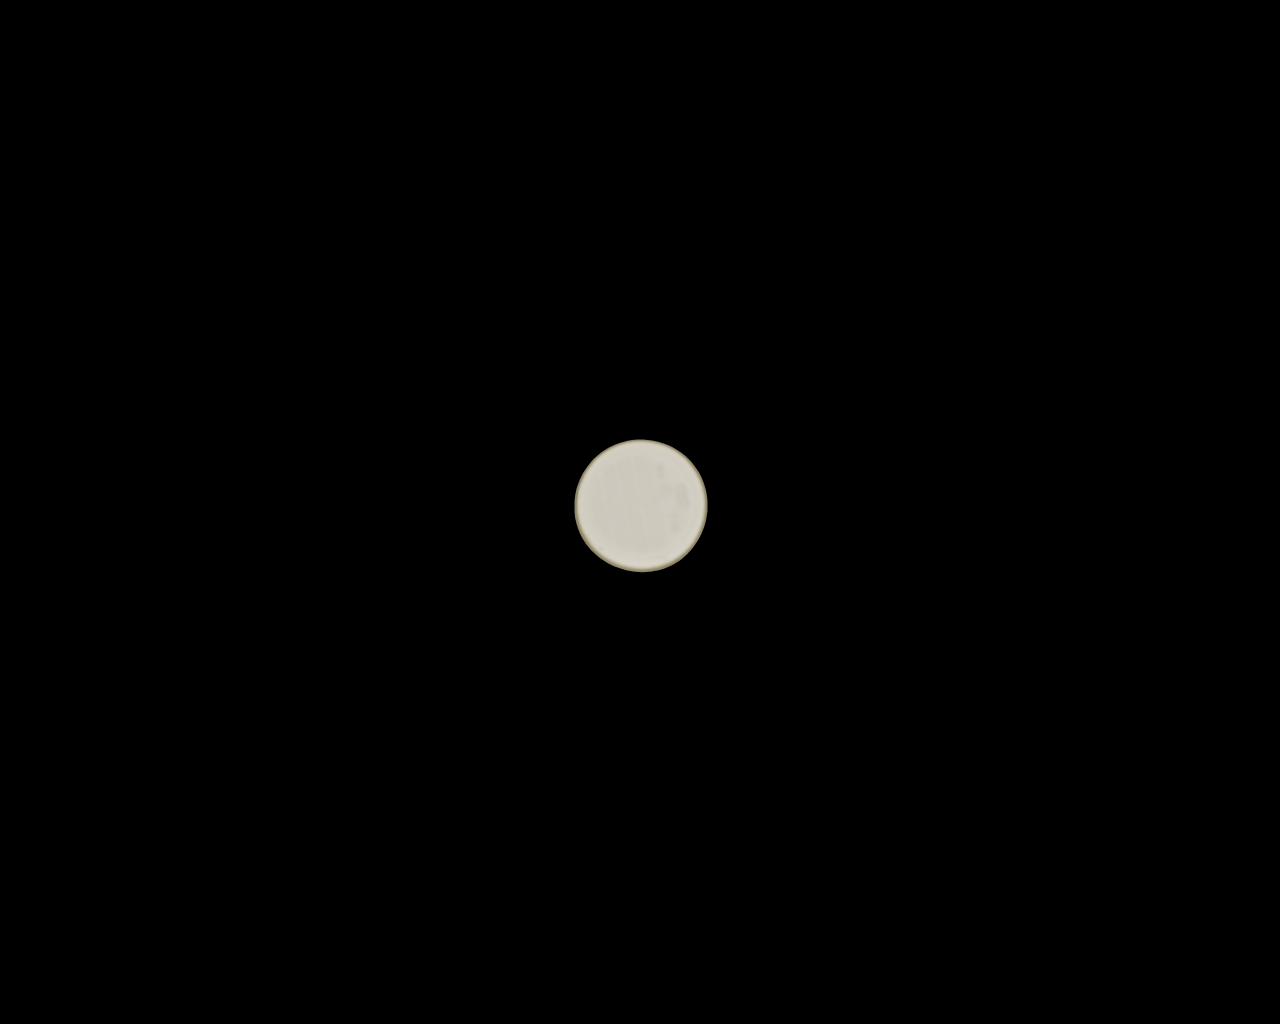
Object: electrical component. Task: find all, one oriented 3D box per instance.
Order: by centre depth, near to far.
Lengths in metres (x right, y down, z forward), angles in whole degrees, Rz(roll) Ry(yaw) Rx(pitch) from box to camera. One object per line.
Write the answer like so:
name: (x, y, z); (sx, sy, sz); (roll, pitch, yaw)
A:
electrical component: (0.001, -0.003, 0.650); (0.080, 0.080, 0.051); (0, -4, 0)
